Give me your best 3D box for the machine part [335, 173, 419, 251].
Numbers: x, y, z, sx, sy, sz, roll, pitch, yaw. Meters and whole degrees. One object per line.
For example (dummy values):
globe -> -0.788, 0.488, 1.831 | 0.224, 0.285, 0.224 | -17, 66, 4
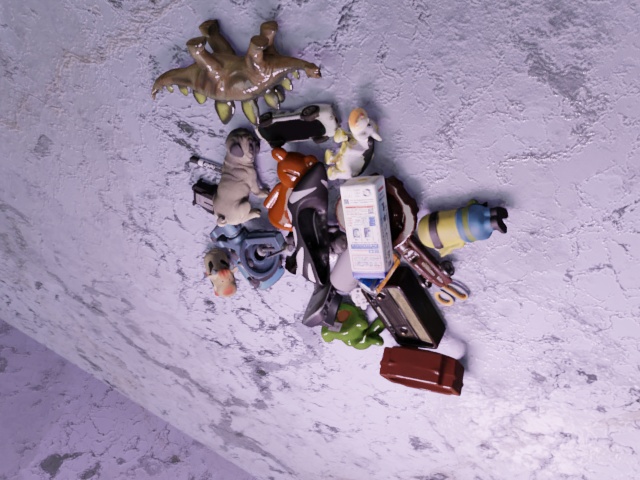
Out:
machine part -> 0.125, -0.057, 1.158 | 0.180, 0.056, 0.179 | 10, 114, 23

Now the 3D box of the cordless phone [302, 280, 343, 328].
cordless phone -> -0.005, 0.125, 1.389 | 0.089, 0.147, 0.184 | 5, 134, 18

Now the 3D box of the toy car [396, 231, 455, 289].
toy car -> 0.219, 0.036, 1.219 | 0.202, 0.053, 0.089 | 47, 132, -7

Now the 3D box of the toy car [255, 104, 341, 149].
toy car -> -0.052, -0.239, 1.128 | 0.202, 0.056, 0.073 | 1, 137, 34

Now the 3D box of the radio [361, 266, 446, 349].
radio -> 0.209, 0.172, 1.348 | 0.131, 0.073, 0.229 | -7, 126, 44

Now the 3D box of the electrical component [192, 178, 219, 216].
electrical component -> -0.275, -0.105, 1.411 | 0.119, 0.048, 0.074 | 28, 140, 8

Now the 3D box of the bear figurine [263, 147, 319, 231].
bear figurine -> -0.062, -0.124, 1.215 | 0.120, 0.132, 0.195 | 10, 118, 3

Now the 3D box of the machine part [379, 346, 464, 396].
machine part -> 0.273, 0.345, 1.425 | 0.202, 0.087, 0.200 | 3, 159, 26

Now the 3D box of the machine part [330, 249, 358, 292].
machine part -> 0.083, 0.053, 1.314 | 0.079, 0.079, 0.243 | 29, 139, 4

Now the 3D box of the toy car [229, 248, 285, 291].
toy car -> -0.182, 0.061, 1.478 | 0.161, 0.109, 0.103 | 48, 161, -6

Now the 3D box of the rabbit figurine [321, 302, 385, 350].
rabbit figurine -> 0.108, 0.245, 1.490 | 0.159, 0.121, 0.170 | -5, 146, 28

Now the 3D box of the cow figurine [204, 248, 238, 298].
cow figurine -> -0.279, 0.093, 1.525 | 0.195, 0.085, 0.127 | -124, 23, -49

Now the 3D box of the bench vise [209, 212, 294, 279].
bench vise -> -0.159, 0.002, 1.323 | 0.241, 0.129, 0.223 | -2, 116, 47

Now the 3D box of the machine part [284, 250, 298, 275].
machine part -> -0.056, 0.051, 1.412 | 0.039, 0.084, 0.139 | 12, 158, -20

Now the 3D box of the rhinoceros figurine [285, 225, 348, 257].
rhinoceros figurine -> -0.003, -0.004, 1.263 | 0.191, 0.112, 0.073 | 7, 92, 48

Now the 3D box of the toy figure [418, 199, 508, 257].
toy figure -> 0.286, -0.032, 1.097 | 0.180, 0.082, 0.089 | -15, 124, 44

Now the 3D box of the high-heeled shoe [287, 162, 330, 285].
high-heeled shoe -> -0.005, -0.028, 1.132 | 0.145, 0.086, 0.248 | 50, 137, 41

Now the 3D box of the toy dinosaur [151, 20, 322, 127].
toy dinosaur -> -0.194, -0.332, 1.091 | 0.472, 0.105, 0.198 | 13, 140, 29

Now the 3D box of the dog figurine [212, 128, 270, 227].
dog figurine -> -0.200, -0.143, 1.235 | 0.121, 0.172, 0.190 | 8, 142, 12

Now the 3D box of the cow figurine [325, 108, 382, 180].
cow figurine -> 0.078, -0.190, 1.074 | 0.098, 0.068, 0.167 | 1, 147, -23
